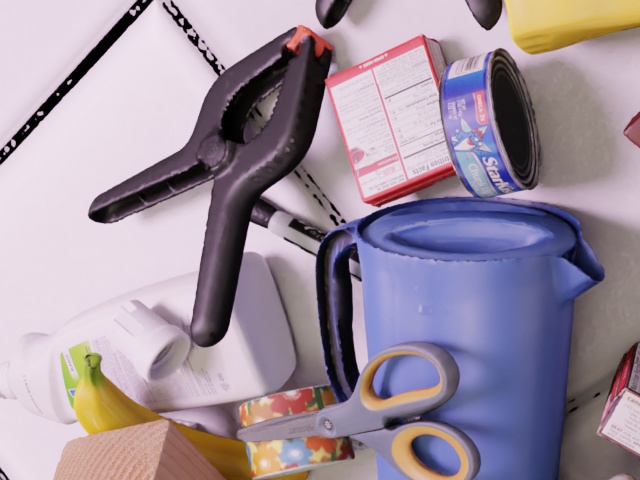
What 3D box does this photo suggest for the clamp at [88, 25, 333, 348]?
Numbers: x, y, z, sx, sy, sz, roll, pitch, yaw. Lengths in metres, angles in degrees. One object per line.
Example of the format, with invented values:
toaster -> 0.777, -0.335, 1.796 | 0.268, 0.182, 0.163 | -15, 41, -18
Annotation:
clamp -> -0.058, -0.043, 0.705 | 0.210, 0.036, 0.165 | -48, 53, 13

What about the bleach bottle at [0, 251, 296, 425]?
bleach bottle -> -0.146, 0.082, 0.794 | 0.251, 0.068, 0.102 | -12, 102, 27

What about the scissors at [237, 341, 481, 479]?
scissors -> 0.023, 0.123, 0.639 | 0.096, 0.016, 0.202 | 57, 136, 8

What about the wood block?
wood block -> -0.093, 0.225, 0.741 | 0.091, 0.090, 0.206 | -16, 130, 26

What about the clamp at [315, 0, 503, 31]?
clamp -> 0.062, -0.205, 0.641 | 0.120, 0.039, 0.171 | 13, 108, 17

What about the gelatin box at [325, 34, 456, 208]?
gelatin box -> 0.051, -0.074, 0.674 | 0.073, 0.030, 0.089 | -22, 78, 26

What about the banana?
banana -> -0.100, 0.142, 0.757 | 0.197, 0.037, 0.070 | 31, 141, -29

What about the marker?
marker -> -0.005, 0.001, 0.735 | 0.121, 0.020, 0.020 | 28, 113, 14

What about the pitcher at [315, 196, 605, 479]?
pitcher -> 0.082, 0.098, 0.670 | 0.145, 0.149, 0.243 | -5, 108, -11

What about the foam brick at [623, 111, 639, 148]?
foam brick -> 0.220, -0.056, 0.605 | 0.078, 0.051, 0.053 | 45, 115, 6

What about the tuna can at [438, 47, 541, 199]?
tuna can -> 0.102, -0.068, 0.634 | 0.034, 0.086, 0.086 | -12, 99, 27

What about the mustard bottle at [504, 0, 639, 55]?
mustard bottle -> 0.199, -0.145, 0.566 | 0.192, 0.096, 0.058 | -8, 100, 24

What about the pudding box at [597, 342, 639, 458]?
pudding box -> 0.224, 0.112, 0.627 | 0.113, 0.090, 0.039 | 27, 111, 14
